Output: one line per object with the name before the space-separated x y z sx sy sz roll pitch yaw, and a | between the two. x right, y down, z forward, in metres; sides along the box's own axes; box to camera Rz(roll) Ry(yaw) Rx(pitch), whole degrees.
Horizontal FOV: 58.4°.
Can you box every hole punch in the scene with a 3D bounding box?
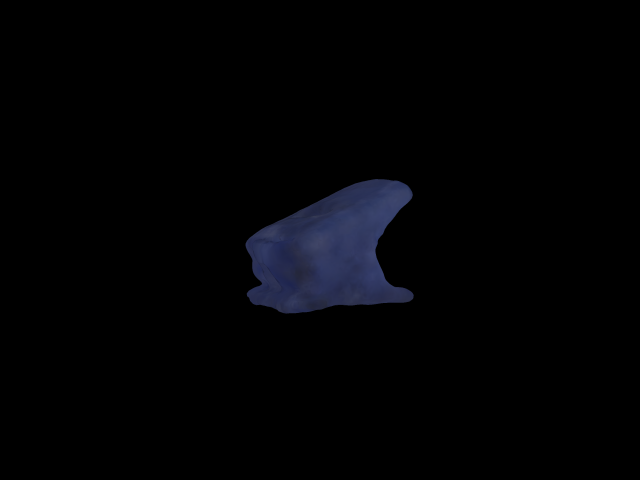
hole punch | 0.004 0.001 0.400 0.101 0.091 0.108 0 0 -28
